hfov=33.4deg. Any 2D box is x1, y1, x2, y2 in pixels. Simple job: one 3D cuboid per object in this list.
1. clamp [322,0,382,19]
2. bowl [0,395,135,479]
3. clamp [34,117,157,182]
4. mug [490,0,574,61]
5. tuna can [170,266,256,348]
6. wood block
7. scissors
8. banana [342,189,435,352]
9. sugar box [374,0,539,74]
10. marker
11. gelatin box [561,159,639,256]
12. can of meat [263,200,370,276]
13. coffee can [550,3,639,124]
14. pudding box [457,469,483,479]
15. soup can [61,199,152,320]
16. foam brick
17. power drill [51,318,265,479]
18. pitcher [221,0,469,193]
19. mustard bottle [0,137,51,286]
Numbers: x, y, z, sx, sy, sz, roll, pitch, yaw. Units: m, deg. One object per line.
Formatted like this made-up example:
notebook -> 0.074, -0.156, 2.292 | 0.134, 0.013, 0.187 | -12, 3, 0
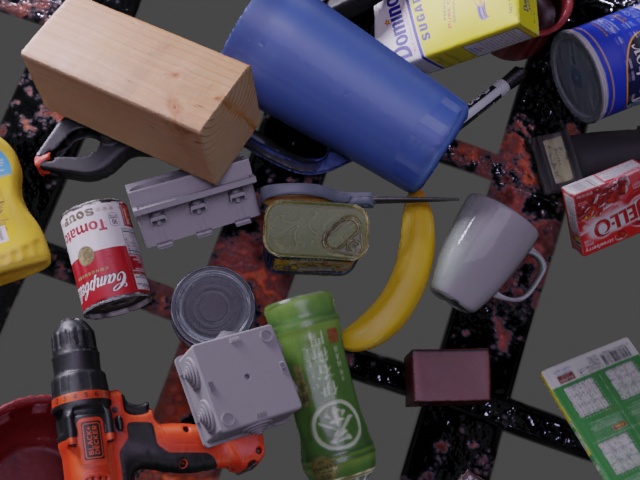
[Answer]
clamp -> 0.061, -0.314, 1.154 | 0.210, 0.036, 0.165 | -44, 46, -1
bowl -> -0.254, 0.226, 0.972 | 0.162, 0.055, 0.162 | 11, 62, -21
clamp -> -0.212, -0.117, 1.094 | 0.171, 0.039, 0.120 | -16, 64, -10
mug -> 0.216, -0.255, 1.146 | 0.093, 0.081, 0.117 | 9, 75, -3
tuna can -> -0.105, 0.069, 1.054 | 0.086, 0.034, 0.086 | 1, 75, -5
wood block -> -0.171, -0.148, 1.033 | 0.206, 0.091, 0.090 | 24, 64, 18
scissors -> 0.031, -0.035, 1.081 | 0.201, 0.096, 0.016 | 4, 72, -22
banana -> 0.073, 0.040, 1.076 | 0.069, 0.037, 0.197 | 33, 75, 4
sugar box -> 0.135, -0.230, 1.095 | 0.177, 0.048, 0.093 | -14, 71, 37
marker -> 0.176, -0.148, 1.146 | 0.121, 0.020, 0.020 | -38, 81, -13
gelatin box -> 0.299, -0.034, 1.101 | 0.089, 0.030, 0.073 | -21, 117, -10
can of meat -> -0.007, 0.001, 1.055 | 0.102, 0.084, 0.057 | 3, 74, -4
coffee can -> 0.331, -0.194, 1.129 | 0.140, 0.103, 0.103 | -21, 78, -11
pudding box -> 0.147, 0.290, 1.014 | 0.090, 0.039, 0.113 | 33, 75, 4
soup can -> -0.209, 0.019, 1.041 | 0.068, 0.068, 0.102 | -15, 76, -9
foam brick -> 0.124, 0.136, 1.047 | 0.078, 0.053, 0.051 | -1, 75, -4
power drill -> -0.153, 0.156, 0.987 | 0.187, 0.057, 0.184 | -3, 72, -24
pitcher -> 0.018, -0.144, 1.082 | 0.243, 0.149, 0.144 | 33, 60, 2
mustard bottle -> -0.339, -0.049, 1.052 | 0.096, 0.058, 0.192 | -20, 78, -11
